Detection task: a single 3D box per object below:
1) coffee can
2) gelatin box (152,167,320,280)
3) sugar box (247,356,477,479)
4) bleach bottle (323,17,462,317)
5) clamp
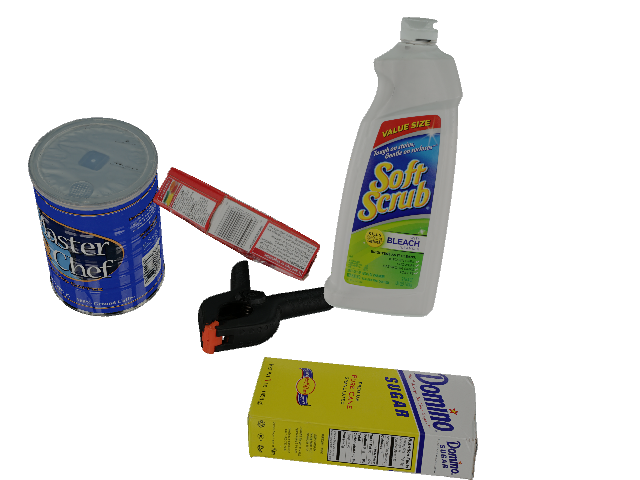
[{"bbox_3d":[-0.186,-0.019,0.906,0.102,0.103,0.140,0,-42,-5],"label":"coffee can"},{"bbox_3d":[-0.054,-0.010,0.697,0.089,0.030,0.073,28,0,-40],"label":"gelatin box"},{"bbox_3d":[0.035,0.139,0.850,0.176,0.048,0.093,2,25,5],"label":"sugar box"},{"bbox_3d":[0.064,-0.064,0.916,0.102,0.251,0.068,7,17,7],"label":"bleach bottle"},{"bbox_3d":[-0.075,0.064,1.065,0.120,0.039,0.171,14,21,32],"label":"clamp"}]
